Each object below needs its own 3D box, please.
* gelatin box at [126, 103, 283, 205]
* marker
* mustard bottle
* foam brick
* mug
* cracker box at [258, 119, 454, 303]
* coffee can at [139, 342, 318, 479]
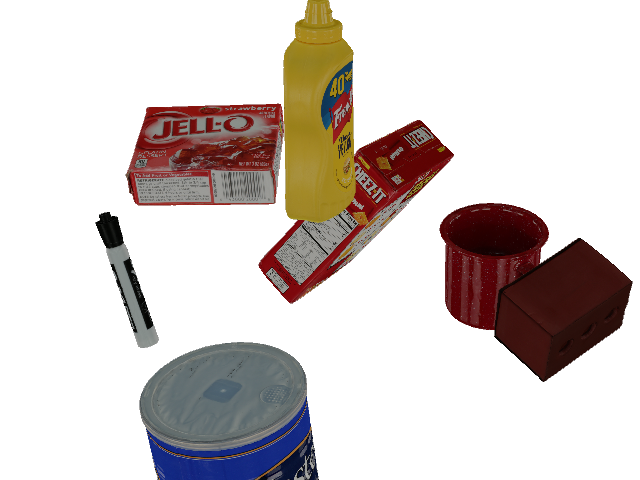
[{"bbox_3d":[-0.069,-0.055,0.662,0.089,0.030,0.073,0,39,4],"label":"gelatin box"},{"bbox_3d":[-0.163,0.033,0.897,0.020,0.121,0.020,-14,18,4],"label":"marker"},{"bbox_3d":[-0.001,-0.119,0.950,0.058,0.192,0.096,10,29,21],"label":"mustard bottle"},{"bbox_3d":[0.164,0.047,0.724,0.078,0.053,0.051,-31,52,-22],"label":"foam brick"},{"bbox_3d":[0.157,0.030,0.931,0.093,0.081,0.117,-20,36,-26],"label":"mug"},{"bbox_3d":[0.040,-0.037,1.267,0.214,0.072,0.163,-48,-8,34],"label":"cracker box"},{"bbox_3d":[-0.052,0.151,0.680,0.103,0.140,0.103,-6,28,3],"label":"coffee can"}]
